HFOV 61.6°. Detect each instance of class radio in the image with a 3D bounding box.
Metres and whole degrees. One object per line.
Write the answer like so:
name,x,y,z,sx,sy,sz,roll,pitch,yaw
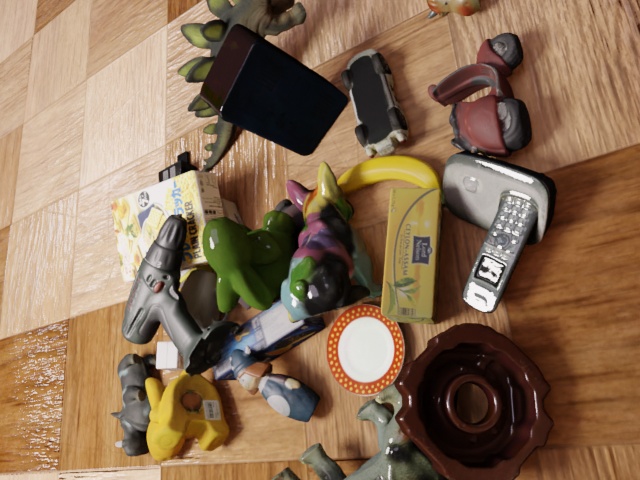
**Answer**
radio,-0.070,-0.230,0.865,0.073,0.229,0.131,46,109,36

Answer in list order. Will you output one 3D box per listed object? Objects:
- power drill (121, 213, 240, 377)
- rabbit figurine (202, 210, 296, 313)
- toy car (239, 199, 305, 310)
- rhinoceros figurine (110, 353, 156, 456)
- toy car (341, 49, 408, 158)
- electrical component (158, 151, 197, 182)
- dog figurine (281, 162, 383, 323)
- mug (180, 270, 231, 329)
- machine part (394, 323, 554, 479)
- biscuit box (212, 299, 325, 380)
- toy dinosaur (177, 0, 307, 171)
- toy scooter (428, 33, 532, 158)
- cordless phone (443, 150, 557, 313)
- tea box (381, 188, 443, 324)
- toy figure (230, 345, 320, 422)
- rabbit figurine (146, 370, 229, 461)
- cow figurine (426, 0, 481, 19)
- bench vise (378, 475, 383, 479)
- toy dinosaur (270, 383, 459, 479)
power drill,-0.227,0.100,0.869,0.207,0.086,0.232,37,106,21
rabbit figurine,-0.120,0.028,0.800,0.121,0.170,0.159,-8,75,24
toy car,-0.074,0.026,0.903,0.089,0.053,0.202,36,96,24
rhinoceros figurine,-0.346,0.303,1.008,0.112,0.073,0.190,-27,62,26
toy car,0.087,-0.218,0.851,0.073,0.056,0.202,-24,60,24
electrical component,-0.293,-0.133,1.113,0.075,0.047,0.119,-16,70,31
dog figurine,-0.002,-0.002,0.787,0.108,0.191,0.219,-26,78,35
mug,-0.207,0.109,0.962,0.110,0.080,0.107,-3,70,29
machine part,0.174,0.188,0.621,0.179,0.056,0.179,1,74,-3
biscuit box,-0.090,0.159,0.870,0.203,0.062,0.059,-35,60,24
toy dinosaur,-0.150,-0.302,0.963,0.105,0.198,0.470,-120,34,-43
toy scooter,0.214,-0.189,0.742,0.135,0.075,0.184,-11,67,33
cordless phone,0.208,-0.011,0.693,0.147,0.088,0.184,27,98,38
tea box,0.126,0.024,0.721,0.068,0.098,0.169,3,75,17
toy figure,-0.074,0.216,0.810,0.155,0.058,0.064,28,101,8
rabbit figurine,-0.253,0.305,0.919,0.173,0.122,0.162,-56,48,33
cow figurine,0.203,-0.423,0.812,0.127,0.085,0.195,-19,69,24
bench vise,0.154,0.373,0.570,0.241,0.223,0.129,-9,25,8
toy dinosaur,0.078,0.313,0.676,0.405,0.131,0.192,-40,76,10
